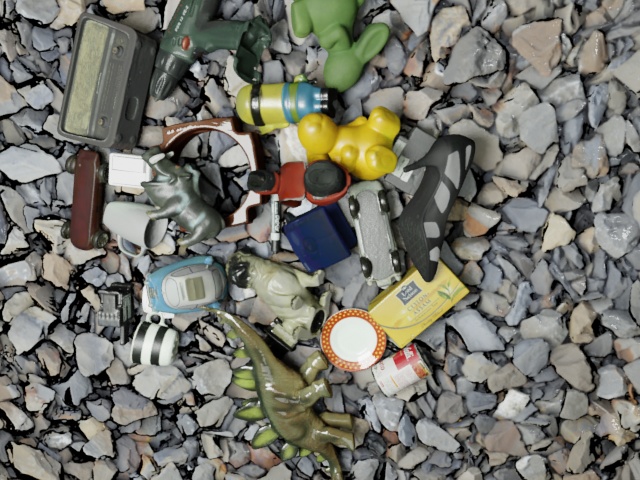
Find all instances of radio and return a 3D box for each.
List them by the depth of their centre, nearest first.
[{"bbox_3d":[-0.394,-0.286,0.998,0.131,0.073,0.229,20,103,15],"label":"radio"}]

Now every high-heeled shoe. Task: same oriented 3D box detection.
[{"bbox_3d":[0.218,-0.056,0.942,0.145,0.086,0.248,-19,114,-18],"label":"high-heeled shoe"}]

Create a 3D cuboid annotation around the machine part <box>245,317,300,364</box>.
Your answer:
[{"bbox_3d":[-0.098,0.221,1.083,0.084,0.039,0.139,35,100,-9],"label":"machine part"}]

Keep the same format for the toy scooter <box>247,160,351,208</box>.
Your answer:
[{"bbox_3d":[-0.026,-0.093,0.943,0.184,0.135,0.075,0,81,17],"label":"toy scooter"}]

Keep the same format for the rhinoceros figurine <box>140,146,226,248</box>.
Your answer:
[{"bbox_3d":[-0.248,-0.075,0.943,0.112,0.073,0.190,-39,94,12],"label":"rhinoceros figurine"}]

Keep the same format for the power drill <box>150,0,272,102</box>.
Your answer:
[{"bbox_3d":[-0.196,-0.336,0.958,0.208,0.086,0.232,23,96,32],"label":"power drill"}]

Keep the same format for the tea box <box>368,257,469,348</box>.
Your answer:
[{"bbox_3d":[0.184,0.110,1.018,0.098,0.068,0.169,45,102,-2],"label":"tea box"}]

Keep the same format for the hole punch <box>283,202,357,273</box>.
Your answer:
[{"bbox_3d":[-0.002,-0.003,1.011,0.116,0.092,0.142,-29,99,13],"label":"hole punch"}]

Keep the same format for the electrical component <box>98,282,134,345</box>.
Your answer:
[{"bbox_3d":[-0.410,0.149,1.085,0.048,0.075,0.119,5,103,4],"label":"electrical component"}]

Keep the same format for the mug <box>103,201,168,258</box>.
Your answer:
[{"bbox_3d":[-0.367,-0.027,1.053,0.107,0.081,0.109,21,107,13],"label":"mug"}]

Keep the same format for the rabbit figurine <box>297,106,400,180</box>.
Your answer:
[{"bbox_3d":[0.035,-0.176,0.943,0.173,0.162,0.122,12,81,-27],"label":"rabbit figurine"}]

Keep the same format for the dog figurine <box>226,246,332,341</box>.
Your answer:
[{"bbox_3d":[-0.087,0.106,1.047,0.191,0.121,0.172,17,127,30],"label":"dog figurine"}]

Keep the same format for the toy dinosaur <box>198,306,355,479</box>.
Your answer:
[{"bbox_3d":[-0.068,0.303,1.039,0.199,0.105,0.470,-23,103,5],"label":"toy dinosaur"}]

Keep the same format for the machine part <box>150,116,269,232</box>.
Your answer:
[{"bbox_3d":[-0.204,-0.122,1.011,0.202,0.087,0.200,-7,98,9],"label":"machine part"}]

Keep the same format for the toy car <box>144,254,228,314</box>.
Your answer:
[{"bbox_3d":[-0.243,0.085,1.016,0.161,0.103,0.109,-8,92,-29],"label":"toy car"}]

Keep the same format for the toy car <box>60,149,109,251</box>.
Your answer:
[{"bbox_3d":[-0.458,-0.077,1.061,0.089,0.053,0.202,14,104,14],"label":"toy car"}]

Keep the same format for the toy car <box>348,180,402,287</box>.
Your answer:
[{"bbox_3d":[0.103,-0.012,1.006,0.074,0.056,0.201,-12,90,8],"label":"toy car"}]

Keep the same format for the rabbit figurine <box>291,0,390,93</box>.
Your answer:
[{"bbox_3d":[0.038,-0.352,0.951,0.159,0.121,0.170,-15,116,1],"label":"rabbit figurine"}]

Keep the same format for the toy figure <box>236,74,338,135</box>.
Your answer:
[{"bbox_3d":[-0.063,-0.248,0.963,0.180,0.089,0.082,2,65,22],"label":"toy figure"}]

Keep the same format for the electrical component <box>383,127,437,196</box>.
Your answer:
[{"bbox_3d":[0.178,-0.139,0.983,0.134,0.058,0.115,32,99,0],"label":"electrical component"}]
